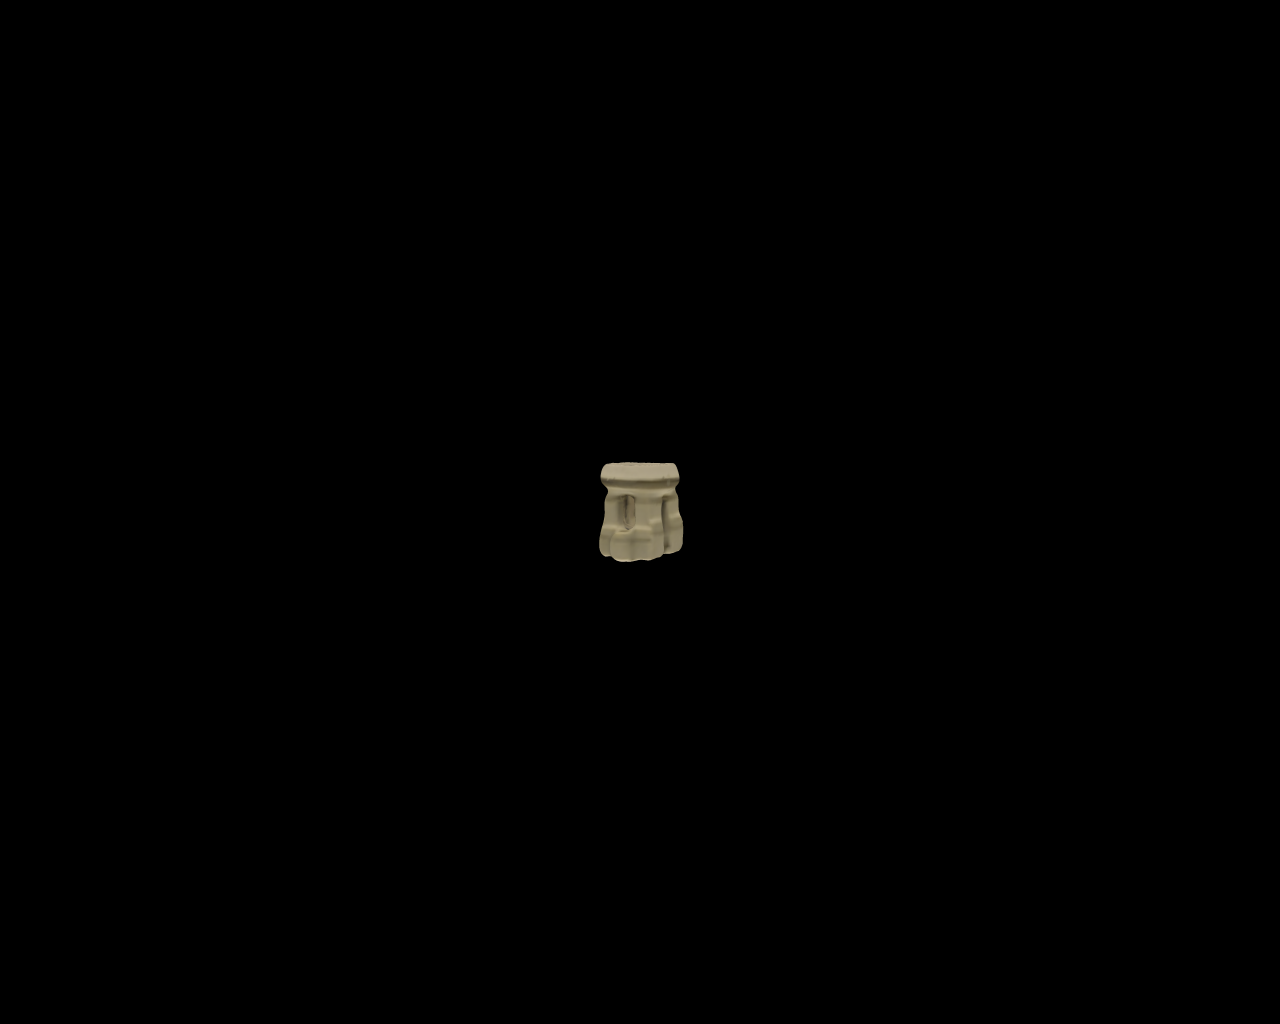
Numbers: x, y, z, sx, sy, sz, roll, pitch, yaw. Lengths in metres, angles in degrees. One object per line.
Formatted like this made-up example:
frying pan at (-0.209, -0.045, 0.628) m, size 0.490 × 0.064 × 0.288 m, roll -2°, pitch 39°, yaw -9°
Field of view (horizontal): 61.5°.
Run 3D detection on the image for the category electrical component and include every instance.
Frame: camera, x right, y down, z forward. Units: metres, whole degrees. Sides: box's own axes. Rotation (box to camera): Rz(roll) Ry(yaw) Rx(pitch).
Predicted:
electrical component at (0.001, -0.003, 0.650) m, size 0.048 × 0.055 × 0.066 m, roll 4°, pitch 8°, yaw 28°
